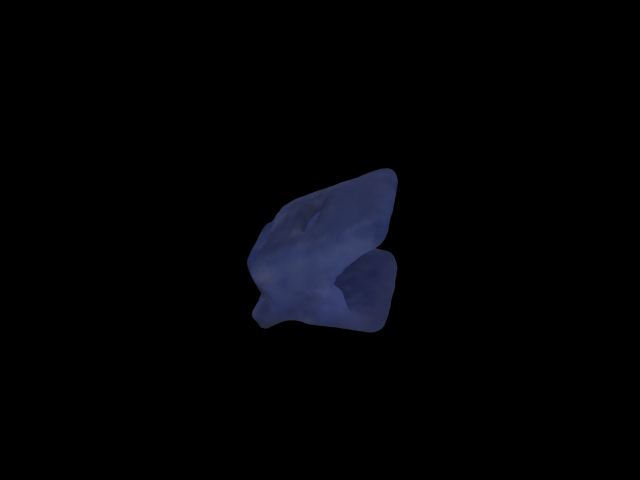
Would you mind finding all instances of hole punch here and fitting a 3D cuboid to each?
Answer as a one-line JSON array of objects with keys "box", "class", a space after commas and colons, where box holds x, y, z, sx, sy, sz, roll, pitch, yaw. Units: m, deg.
[{"box": [0.004, 0.001, 0.400, 0.101, 0.091, 0.109, 6, 32, 10], "class": "hole punch"}]
